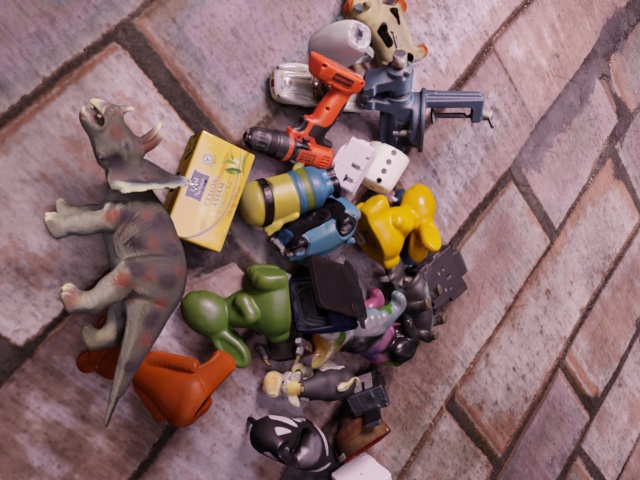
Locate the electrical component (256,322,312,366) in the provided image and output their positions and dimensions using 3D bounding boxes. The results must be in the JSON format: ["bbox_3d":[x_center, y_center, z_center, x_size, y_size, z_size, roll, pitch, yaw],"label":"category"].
[{"bbox_3d":[-0.059,0.181,0.930,0.045,0.102,0.078,34,53,-57],"label":"electrical component"}]

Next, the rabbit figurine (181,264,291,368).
[{"bbox_3d":[-0.140,0.120,0.885,0.170,0.121,0.159,-5,103,-14],"label":"rabbit figurine"}]

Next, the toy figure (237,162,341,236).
[{"bbox_3d":[-0.054,-0.079,0.910,0.180,0.082,0.089,-20,131,-10],"label":"toy figure"}]

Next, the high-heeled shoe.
[{"bbox_3d":[-0.025,0.363,0.928,0.248,0.145,0.086,34,75,-27],"label":"high-heeled shoe"}]

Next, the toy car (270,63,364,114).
[{"bbox_3d":[0.003,-0.271,0.970,0.202,0.056,0.073,-2,93,-32],"label":"toy car"}]

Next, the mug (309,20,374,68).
[{"bbox_3d":[0.050,-0.345,0.967,0.109,0.107,0.080,20,83,-29],"label":"mug"}]

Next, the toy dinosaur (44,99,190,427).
[{"bbox_3d":[-0.250,0.023,0.732,0.192,0.131,0.404,-15,88,-11],"label":"toy dinosaur"}]

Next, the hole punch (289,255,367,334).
[{"bbox_3d":[0.011,0.101,0.922,0.115,0.092,0.142,18,40,-34],"label":"hole punch"}]

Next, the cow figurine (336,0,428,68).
[{"bbox_3d":[0.112,-0.403,1.020,0.127,0.086,0.194,-44,114,-29],"label":"cow figurine"}]

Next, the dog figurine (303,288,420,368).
[{"bbox_3d":[0.063,0.189,1.003,0.219,0.109,0.191,-29,109,-23],"label":"dog figurine"}]

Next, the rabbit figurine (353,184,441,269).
[{"bbox_3d":[0.159,-0.035,1.008,0.173,0.122,0.162,-38,84,-25],"label":"rabbit figurine"}]

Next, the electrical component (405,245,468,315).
[{"bbox_3d":[0.253,0.076,1.142,0.134,0.058,0.114,-37,112,-25],"label":"electrical component"}]

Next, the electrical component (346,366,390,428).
[{"bbox_3d":[0.088,0.294,1.003,0.075,0.119,0.047,-22,104,12],"label":"electrical component"}]

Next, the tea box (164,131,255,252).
[{"bbox_3d":[-0.183,-0.075,0.855,0.098,0.068,0.169,22,82,-30],"label":"tea box"}]

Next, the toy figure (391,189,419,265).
[{"bbox_3d":[0.180,-0.027,1.094,0.064,0.058,0.154,-10,97,-69],"label":"toy figure"}]

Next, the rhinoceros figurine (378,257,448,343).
[{"bbox_3d":[0.184,0.118,1.074,0.073,0.112,0.190,-46,121,-40],"label":"rhinoceros figurine"}]

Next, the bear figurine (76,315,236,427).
[{"bbox_3d":[-0.249,0.191,0.808,0.196,0.132,0.120,31,103,9],"label":"bear figurine"}]

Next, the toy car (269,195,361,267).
[{"bbox_3d":[-0.002,-0.003,0.955,0.162,0.109,0.102,-32,130,-18],"label":"toy car"}]

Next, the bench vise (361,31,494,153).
[{"bbox_3d":[0.198,-0.251,0.990,0.129,0.241,0.223,-78,169,-48],"label":"bench vise"}]

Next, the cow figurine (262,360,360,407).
[{"bbox_3d":[-0.014,0.260,0.956,0.167,0.098,0.068,2,90,-37],"label":"cow figurine"}]
